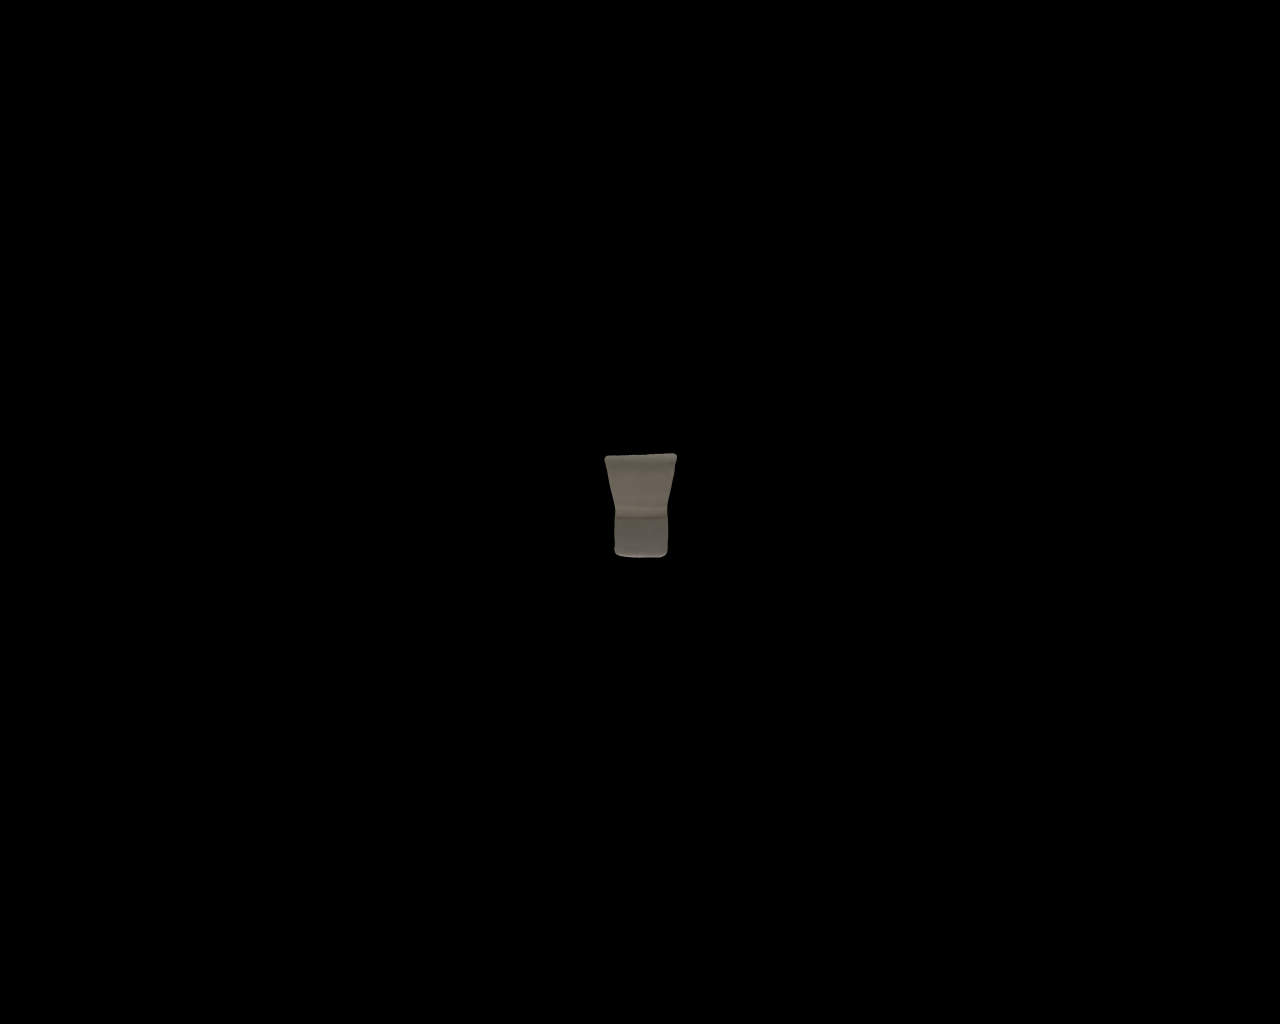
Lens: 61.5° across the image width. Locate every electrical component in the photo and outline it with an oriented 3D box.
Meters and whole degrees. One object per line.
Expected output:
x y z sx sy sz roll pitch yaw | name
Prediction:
0.001 -0.003 0.650 0.044 0.065 0.044 0 3 0 | electrical component
